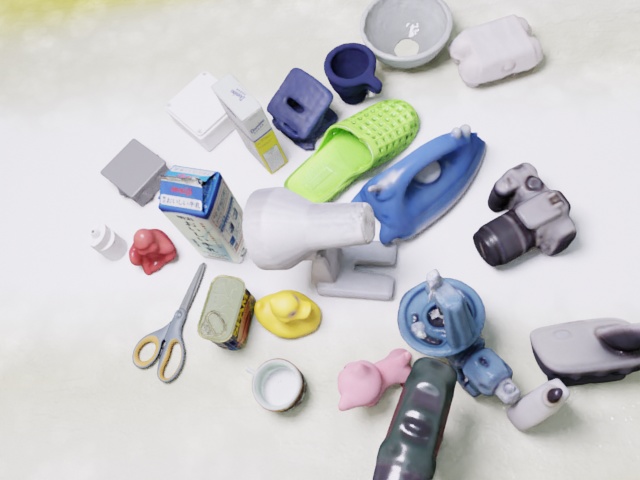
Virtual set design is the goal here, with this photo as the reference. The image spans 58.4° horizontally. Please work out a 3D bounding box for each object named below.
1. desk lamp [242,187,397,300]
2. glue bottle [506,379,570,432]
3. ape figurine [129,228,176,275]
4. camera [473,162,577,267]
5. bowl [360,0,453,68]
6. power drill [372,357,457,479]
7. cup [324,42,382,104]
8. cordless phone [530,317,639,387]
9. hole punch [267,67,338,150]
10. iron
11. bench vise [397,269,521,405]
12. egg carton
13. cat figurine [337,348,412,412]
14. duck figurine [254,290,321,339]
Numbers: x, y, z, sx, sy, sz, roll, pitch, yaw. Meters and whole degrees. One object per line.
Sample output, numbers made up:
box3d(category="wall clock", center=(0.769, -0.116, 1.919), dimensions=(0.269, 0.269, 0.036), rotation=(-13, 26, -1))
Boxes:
box3d(category="desk lamp", center=(0.008, 0.003, 0.844), dimensions=(0.203, 0.214, 0.118), rotation=(3, 68, 10))
box3d(category="glue bottle", center=(0.290, 0.209, 0.742), dimensions=(0.078, 0.173, 0.037), rotation=(-37, 67, -7))
box3d(category="ape figurine", center=(-0.282, 0.010, 0.949), dimensions=(0.077, 0.092, 0.076), rotation=(5, 69, 10))
box3d(category="camera", center=(0.299, -0.032, 0.879), dimensions=(0.137, 0.101, 0.143), rotation=(-28, 67, -4))
box3d(category="bowl", center=(0.158, -0.375, 1.052), dimensions=(0.167, 0.075, 0.167), rotation=(-3, 68, 7))
box3d(category="power drill", center=(0.114, 0.270, 0.724), dimensions=(0.075, 0.209, 0.230), rotation=(16, 71, 15))
box3d(category="cup", center=(0.067, -0.279, 1.015), dimensions=(0.117, 0.095, 0.092), rotation=(40, 79, 21))
box3d(category="cordless phone", center=(0.368, 0.133, 0.756), dimensions=(0.147, 0.185, 0.094), rotation=(-12, 67, 4))
box3d(category="hole punch", center=(-0.033, -0.231, 1.012), dimensions=(0.108, 0.091, 0.101), rotation=(41, 79, 21))
box3d(category="iron", center=(0.171, -0.115, 0.908), dimensions=(0.258, 0.141, 0.118), rotation=(-38, 68, -8))
box3d(category="bench vise", center=(0.195, 0.117, 0.768), dimensions=(0.207, 0.220, 0.121), rotation=(30, 75, 18))
box3d(category="egg carton", center=(0.311, -0.333, 1.016), dimensions=(0.150, 0.069, 0.107), rotation=(-19, 67, 0))
box3d(category="cat figurine", center=(0.077, 0.193, 0.809), dimensions=(0.128, 0.118, 0.067), rotation=(-27, 67, -3))
box3d(category="duck figurine", center=(-0.054, 0.106, 0.881), dimensions=(0.104, 0.086, 0.077), rotation=(8, 69, 11))
